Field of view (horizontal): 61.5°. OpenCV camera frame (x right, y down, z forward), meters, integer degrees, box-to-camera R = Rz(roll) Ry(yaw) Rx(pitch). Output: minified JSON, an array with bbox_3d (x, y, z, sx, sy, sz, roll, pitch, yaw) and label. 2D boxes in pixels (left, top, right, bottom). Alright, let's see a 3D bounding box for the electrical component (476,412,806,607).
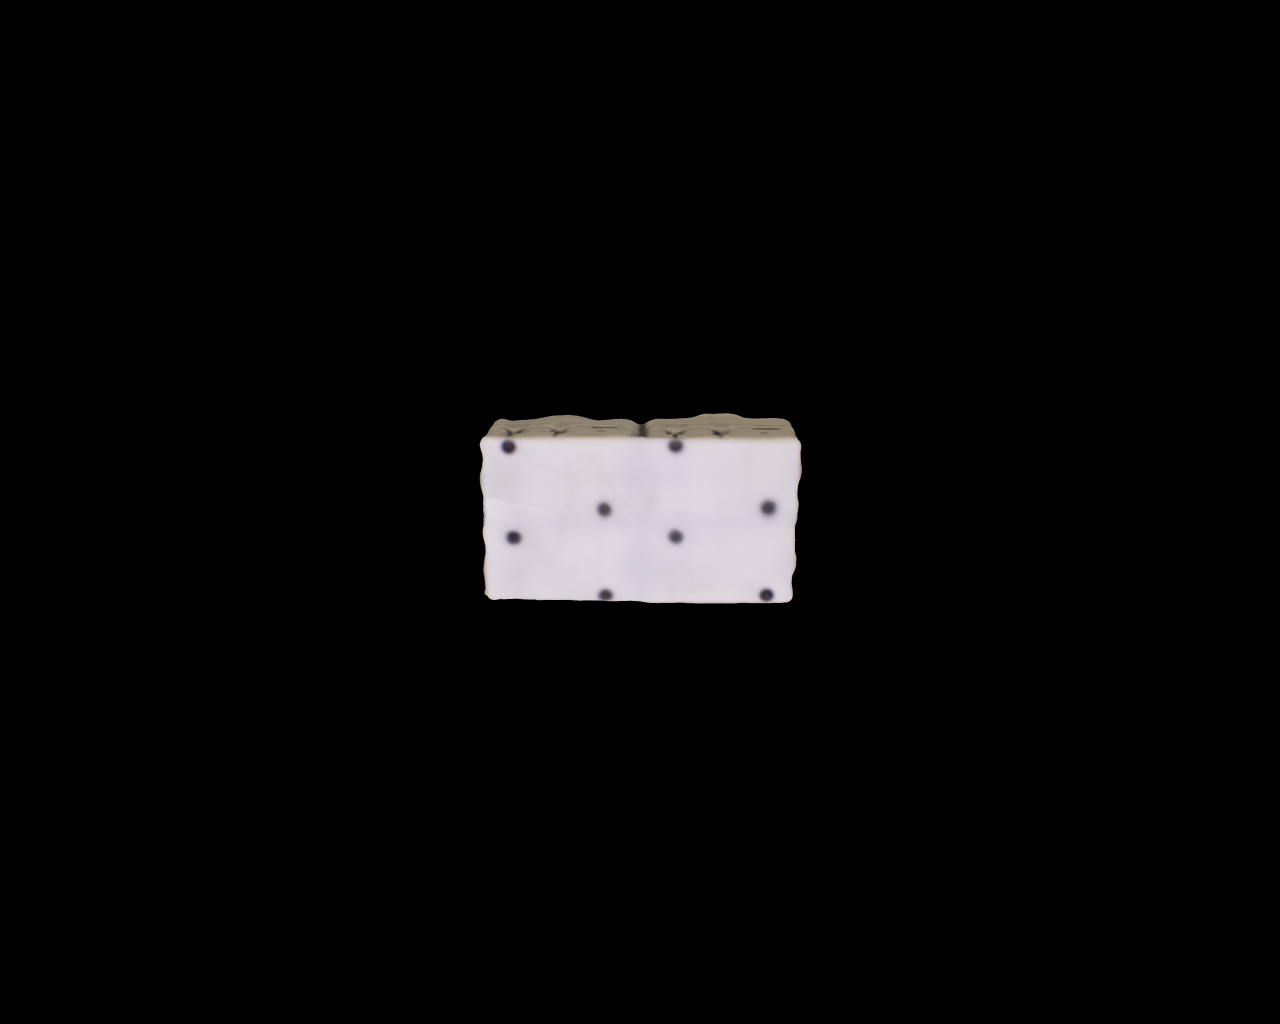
[{"bbox_3d":[0.001,-0.003,0.650,0.186,0.105,0.060,0,17,0],"label":"electrical component"}]
